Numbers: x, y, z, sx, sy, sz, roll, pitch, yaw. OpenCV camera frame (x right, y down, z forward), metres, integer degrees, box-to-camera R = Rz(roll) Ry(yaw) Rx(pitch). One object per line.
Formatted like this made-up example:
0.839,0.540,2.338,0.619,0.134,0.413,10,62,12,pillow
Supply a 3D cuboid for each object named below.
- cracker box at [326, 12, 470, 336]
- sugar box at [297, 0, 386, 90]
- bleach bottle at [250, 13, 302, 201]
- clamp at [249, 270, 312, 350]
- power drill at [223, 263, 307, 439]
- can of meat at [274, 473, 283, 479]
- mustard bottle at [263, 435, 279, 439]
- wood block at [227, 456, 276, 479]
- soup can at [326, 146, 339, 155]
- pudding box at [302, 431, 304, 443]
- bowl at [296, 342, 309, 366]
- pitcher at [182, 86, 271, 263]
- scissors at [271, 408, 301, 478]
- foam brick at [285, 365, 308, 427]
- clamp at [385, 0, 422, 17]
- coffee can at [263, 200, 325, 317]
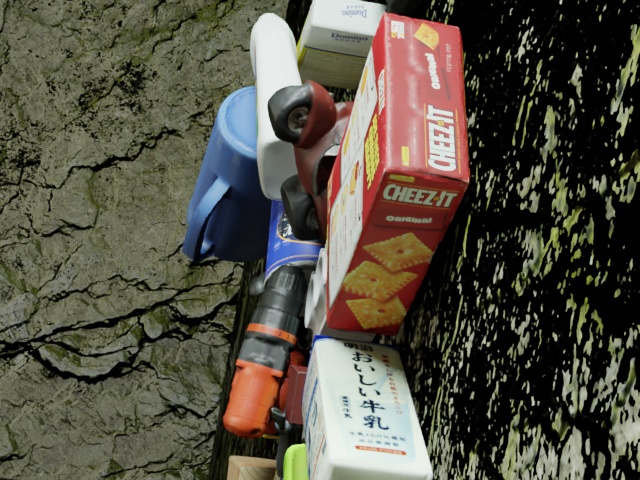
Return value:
0.058,-0.047,0.864,0.214,0.072,0.164,109,166,-52,cracker box
0.024,-0.229,1.251,0.176,0.093,0.048,126,152,-74,sugar box
-0.046,-0.167,1.216,0.102,0.068,0.251,87,176,-47,bleach bottle
-0.024,0.044,1.281,0.120,0.039,0.171,61,-143,-32,clamp
-0.052,0.131,1.150,0.187,0.057,0.184,81,-153,-72,power drill
-0.027,0.294,1.215,0.102,0.057,0.084,-112,33,-75,can of meat
-0.051,0.193,1.511,0.192,0.058,0.096,105,170,-45,mustard bottle
-0.074,0.339,1.401,0.206,0.090,0.091,137,140,-78,wood block
0.030,-0.068,1.119,0.068,0.068,0.102,-108,27,-75,soup can
0.008,0.163,1.159,0.090,0.039,0.113,111,167,-72,pudding box
-0.029,0.135,1.344,0.162,0.055,0.162,176,90,-82,bowl
-0.097,-0.076,1.348,0.243,0.145,0.149,112,155,-58,pitcher
-0.038,0.205,1.080,0.201,0.016,0.096,10,-93,-83,scissors
0.009,0.151,1.004,0.053,0.078,0.051,177,102,-83,foam brick
0.080,-0.241,1.035,0.210,0.036,0.164,120,157,-70,clamp
-0.008,0.001,1.201,0.103,0.102,0.140,107,169,-53,coffee can
